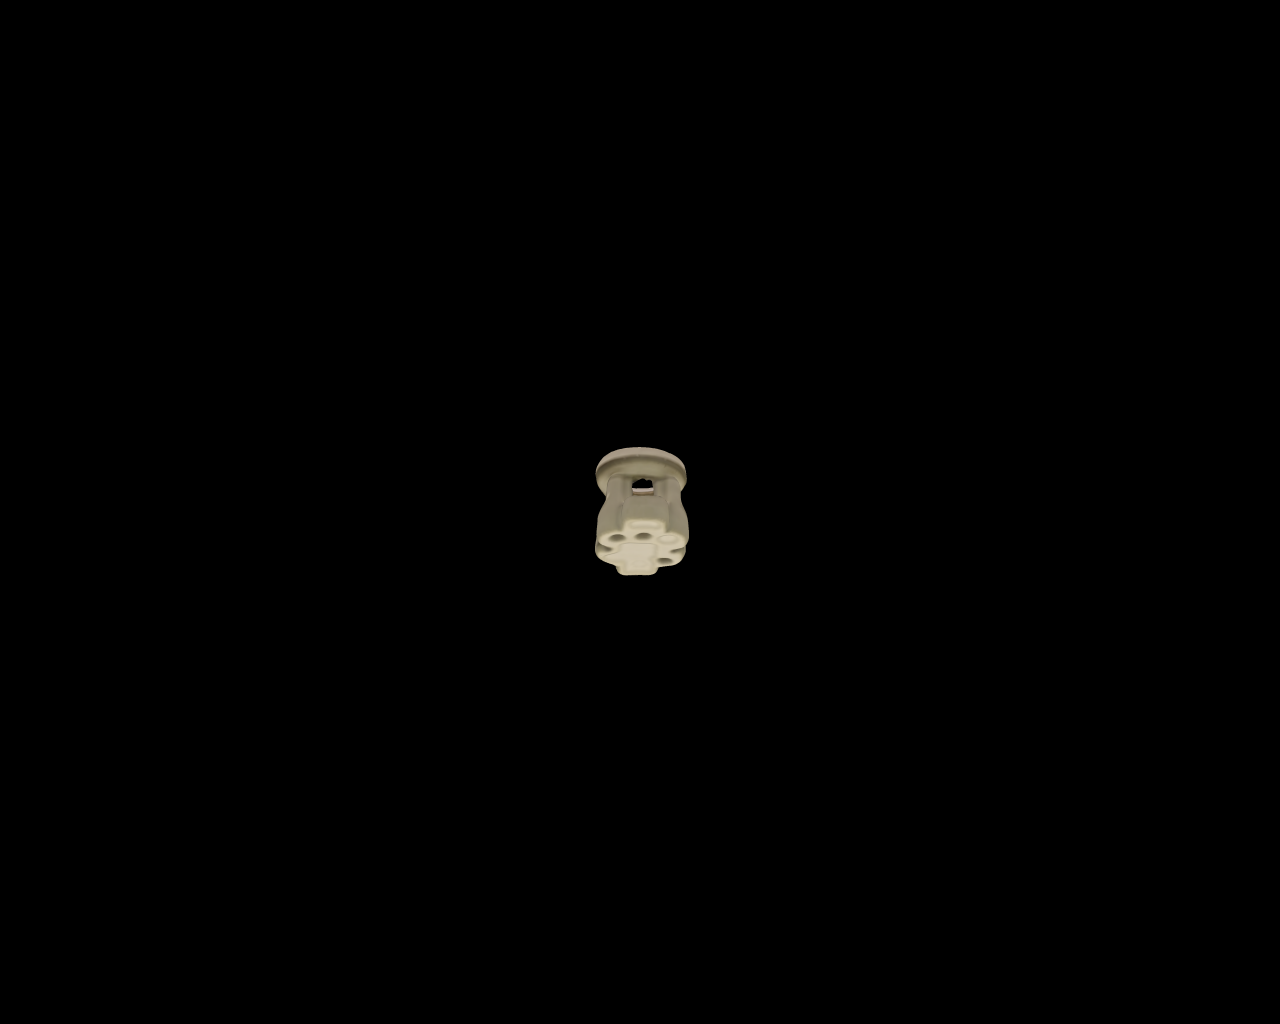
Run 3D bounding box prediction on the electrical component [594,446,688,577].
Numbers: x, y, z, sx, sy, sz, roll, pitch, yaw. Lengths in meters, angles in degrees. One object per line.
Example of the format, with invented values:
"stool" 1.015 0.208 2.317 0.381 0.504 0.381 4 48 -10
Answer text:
"electrical component" 0.001 -0.003 0.650 0.058 0.057 0.078 2 -27 -3
